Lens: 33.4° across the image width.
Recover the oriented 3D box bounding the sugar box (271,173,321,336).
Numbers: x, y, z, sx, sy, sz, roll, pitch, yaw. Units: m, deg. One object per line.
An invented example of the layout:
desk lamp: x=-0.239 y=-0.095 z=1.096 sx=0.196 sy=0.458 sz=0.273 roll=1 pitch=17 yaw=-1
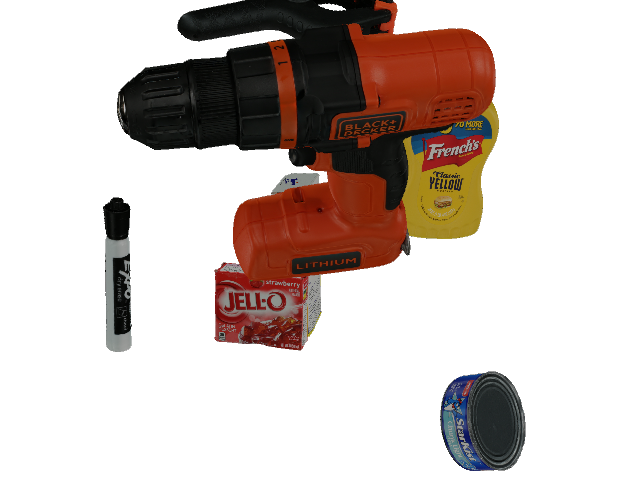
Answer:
sugar box: x=-0.028 y=0.017 z=1.237 sx=0.048 sy=0.176 sz=0.093 roll=0 pitch=17 yaw=11

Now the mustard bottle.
mustard bottle: x=0.122 y=-0.097 z=1.037 sx=0.096 sy=0.192 sz=0.058 roll=3 pitch=28 yaw=-9

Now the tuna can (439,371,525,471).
tuna can: x=0.143 y=0.159 z=0.939 sx=0.034 sy=0.086 sz=0.085 roll=-14 pitch=-10 yaw=41

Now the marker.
marker: x=-0.147 y=0.025 z=0.776 sx=0.020 sy=0.121 sz=0.020 roll=4 pitch=26 yaw=-2

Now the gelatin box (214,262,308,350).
gelatin box: x=-0.057 y=0.063 z=1.024 sx=0.089 sy=0.073 sz=0.030 roll=5 pitch=17 yaw=12

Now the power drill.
power drill: x=-0.010 y=-0.041 z=0.577 sx=0.184 sy=0.057 sz=0.188 roll=-6 pitch=-25 yaw=-7

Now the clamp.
clamp: x=-0.024 y=-0.202 z=0.860 sx=0.171 sy=0.120 sz=0.039 roll=6 pitch=-27 yaw=-5
